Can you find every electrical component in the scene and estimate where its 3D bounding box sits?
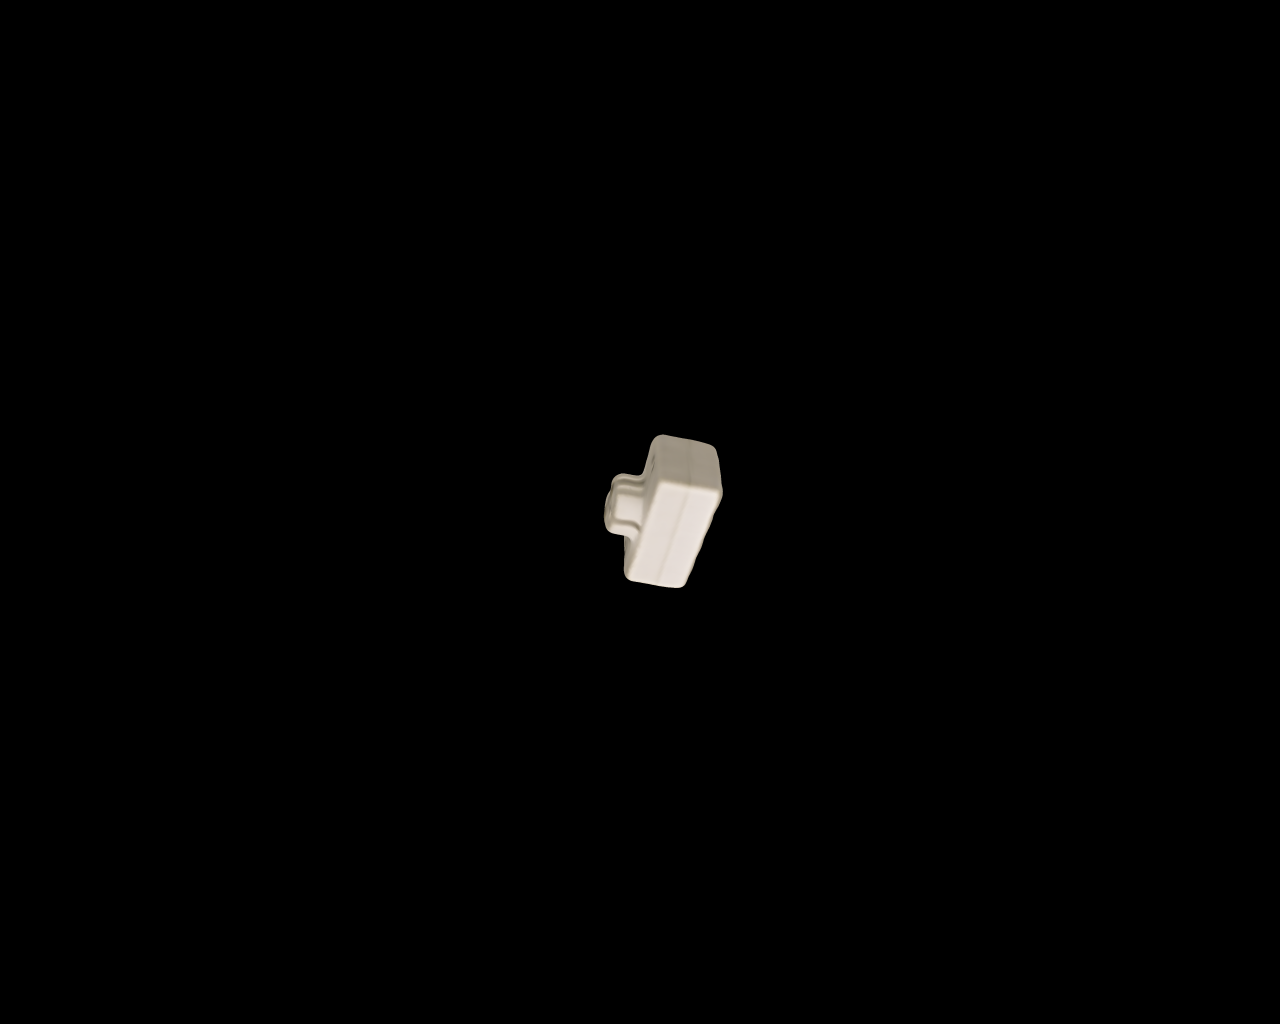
[{"bbox_3d":[0.001,-0.003,0.650,0.076,0.083,0.047,11,40,-9],"label":"electrical component"}]
